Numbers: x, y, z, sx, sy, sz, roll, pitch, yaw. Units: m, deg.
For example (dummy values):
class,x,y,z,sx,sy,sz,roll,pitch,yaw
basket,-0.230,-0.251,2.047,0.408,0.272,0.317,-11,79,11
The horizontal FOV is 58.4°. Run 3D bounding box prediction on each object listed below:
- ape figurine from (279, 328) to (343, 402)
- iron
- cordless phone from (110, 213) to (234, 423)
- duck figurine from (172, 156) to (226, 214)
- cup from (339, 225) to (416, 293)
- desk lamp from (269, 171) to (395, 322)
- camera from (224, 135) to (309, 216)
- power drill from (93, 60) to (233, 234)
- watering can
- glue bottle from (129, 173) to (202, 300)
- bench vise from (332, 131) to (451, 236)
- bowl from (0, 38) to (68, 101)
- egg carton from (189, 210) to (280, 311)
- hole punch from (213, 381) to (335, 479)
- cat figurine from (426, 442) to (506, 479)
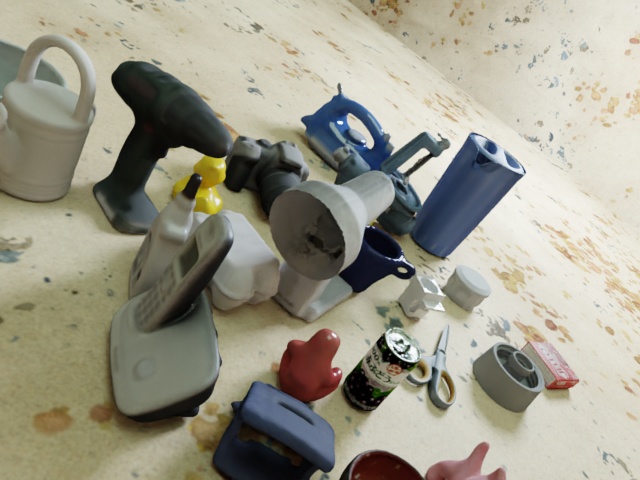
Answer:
class,x,y,z,sx,sy,sz,roll,pitch,yaw
ape figurine,-0.005,0.142,0.677,0.077,0.092,0.076,44,30,17
iron,0.085,-0.221,1.258,0.258,0.141,0.119,44,31,17
cordless phone,-0.132,0.073,0.555,0.094,0.185,0.147,12,36,-34
duck figurine,-0.171,-0.086,0.855,0.078,0.086,0.104,20,32,-23
cup,0.083,0.044,0.909,0.118,0.095,0.092,33,29,-2
desk lamp,0.007,0.003,0.772,0.117,0.213,0.204,42,30,14
camera,-0.080,-0.106,0.961,0.143,0.100,0.136,18,33,-26
power drill,-0.210,-0.113,0.731,0.076,0.208,0.229,-6,48,-49
watering can,-0.325,-0.146,0.677,0.101,0.194,0.173,25,30,-15
glue bottle,-0.170,-0.005,0.645,0.037,0.173,0.078,18,33,-26
bench vise,0.133,-0.127,1.087,0.208,0.219,0.121,21,32,-23
bowl,-0.437,-0.205,0.774,0.168,0.074,0.167,25,30,-16
egg carton,-0.122,0.023,0.759,0.107,0.069,0.150,-9,50,-51
hole punch,-0.038,0.190,0.572,0.109,0.091,0.101,32,29,-3
cat figurine,0.172,0.278,0.626,0.067,0.117,0.128,32,29,-4
